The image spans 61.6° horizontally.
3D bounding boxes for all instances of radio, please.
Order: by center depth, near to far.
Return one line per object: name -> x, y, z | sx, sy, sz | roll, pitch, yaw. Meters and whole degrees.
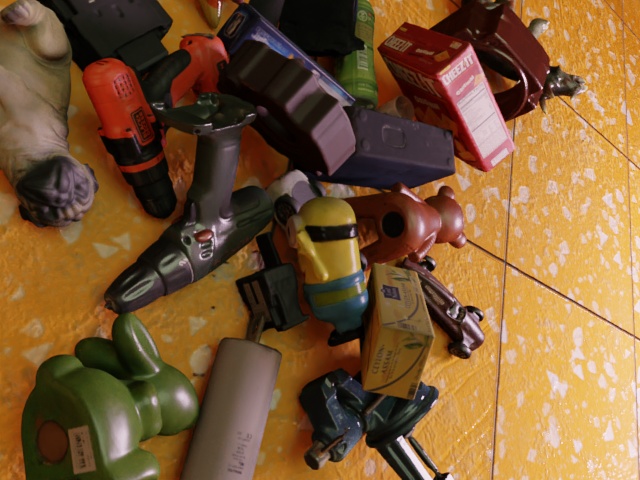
radio -> 0.084, -0.127, 0.787 | 0.229, 0.131, 0.073 | 1, 80, -37

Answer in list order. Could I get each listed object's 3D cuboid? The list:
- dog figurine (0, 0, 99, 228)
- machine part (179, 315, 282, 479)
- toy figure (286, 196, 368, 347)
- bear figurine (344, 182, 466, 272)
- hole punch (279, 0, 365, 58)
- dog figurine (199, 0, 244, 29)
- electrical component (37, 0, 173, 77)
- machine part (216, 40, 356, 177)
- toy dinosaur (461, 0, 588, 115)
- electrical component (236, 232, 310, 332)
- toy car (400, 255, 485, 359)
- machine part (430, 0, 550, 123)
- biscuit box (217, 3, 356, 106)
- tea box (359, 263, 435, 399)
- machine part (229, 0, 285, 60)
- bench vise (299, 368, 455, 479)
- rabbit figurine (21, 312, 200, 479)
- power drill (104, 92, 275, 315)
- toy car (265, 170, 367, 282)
dog figurine -> -0.279, -0.127, 0.548 | 0.172, 0.121, 0.190 | -52, 124, -30
machine part -> -0.098, 0.200, 0.597 | 0.079, 0.079, 0.243 | 28, 62, -28
toy figure -> 0.016, 0.036, 0.663 | 0.089, 0.082, 0.180 | -20, 95, -20
bear figurine -> 0.139, -0.026, 0.832 | 0.196, 0.132, 0.120 | -9, 85, -56
hole punch -> 0.000, -0.328, 0.790 | 0.142, 0.092, 0.115 | 6, 103, 2
dog figurine -> -0.185, -0.374, 0.669 | 0.191, 0.108, 0.219 | -39, 105, -38
electrical component -> -0.243, -0.252, 0.622 | 0.134, 0.058, 0.115 | 51, 56, -15
machine part -> -0.039, -0.147, 0.629 | 0.179, 0.179, 0.056 | 43, 81, -21
toy dinosaur -> 0.362, -0.417, 1.092 | 0.404, 0.131, 0.192 | 39, 57, -16
electrical component -> -0.064, 0.052, 0.664 | 0.048, 0.075, 0.119 | -21, 95, -39
toy car -> 0.199, 0.105, 0.865 | 0.202, 0.053, 0.089 | 46, 58, -19
machine part -> 0.266, -0.286, 0.922 | 0.201, 0.201, 0.087 | 35, 61, -25
biscuit box -> -0.041, -0.229, 0.724 | 0.202, 0.059, 0.063 | 27, 23, -45
tea box -> 0.092, 0.110, 0.694 | 0.068, 0.170, 0.098 | 11, 111, -3
machine part -> -0.081, -0.287, 0.740 | 0.084, 0.039, 0.138 | 9, 103, -29
bench vise -> 0.093, 0.255, 0.691 | 0.240, 0.129, 0.223 | 52, 38, 4
rabbit figurine -> -0.195, 0.161, 0.525 | 0.170, 0.121, 0.159 | 7, 56, -66
power drill -> -0.135, -0.044, 0.578 | 0.232, 0.086, 0.207 | -31, 134, -45
toy car -> -0.002, -0.002, 0.739 | 0.073, 0.056, 0.201 | -41, 105, -43
